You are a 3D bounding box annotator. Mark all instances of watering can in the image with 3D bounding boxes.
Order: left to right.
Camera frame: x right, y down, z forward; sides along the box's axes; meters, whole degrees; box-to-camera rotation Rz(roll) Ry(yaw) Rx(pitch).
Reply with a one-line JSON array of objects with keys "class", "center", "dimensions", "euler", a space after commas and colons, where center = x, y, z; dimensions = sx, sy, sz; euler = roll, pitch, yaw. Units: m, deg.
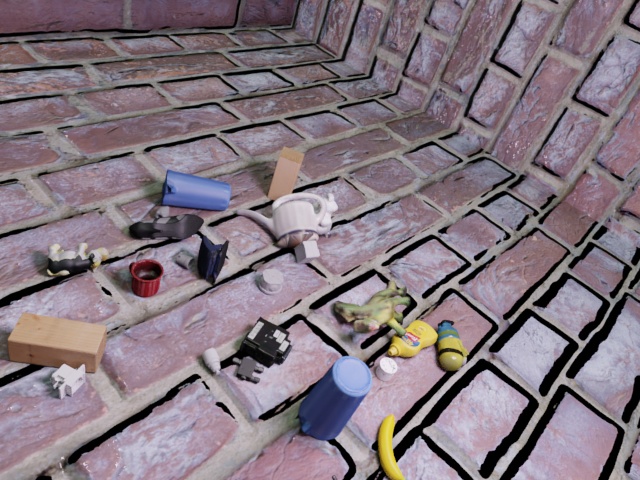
[{"class": "watering can", "center": [-0.139, -0.066, 1.931], "dimensions": [0.347, 0.102, 0.229], "euler": [-12, 59, 1]}]

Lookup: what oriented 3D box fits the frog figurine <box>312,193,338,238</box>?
[{"class": "frog figurine", "center": [0.006, -0.101, 2.001], "dimensions": [0.123, 0.156, 0.140], "euler": [3, 41, -19]}]

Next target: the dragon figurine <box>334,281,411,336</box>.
[{"class": "dragon figurine", "center": [0.168, 0.215, 1.726], "dimensions": [0.243, 0.121, 0.415], "euler": [5, 15, -3]}]
